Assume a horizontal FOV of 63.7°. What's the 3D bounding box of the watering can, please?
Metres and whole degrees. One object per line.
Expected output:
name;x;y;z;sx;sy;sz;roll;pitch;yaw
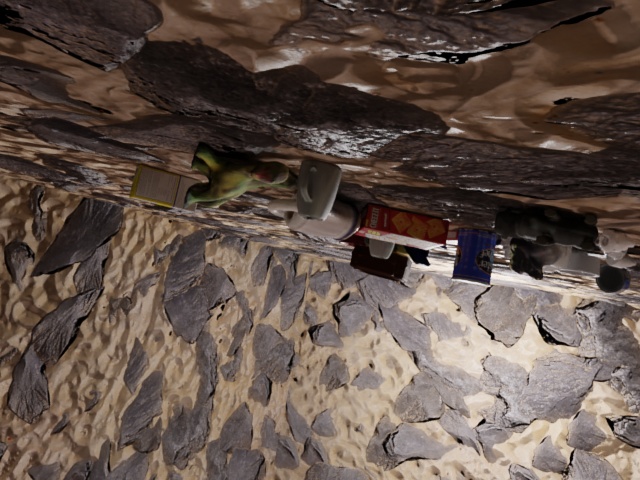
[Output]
watering can;0.004;-0.064;1.265;0.223;0.104;0.347;13;175;-26

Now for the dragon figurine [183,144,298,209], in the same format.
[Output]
dragon figurine;-0.168;-0.119;1.124;0.243;0.122;0.409;4;178;-16

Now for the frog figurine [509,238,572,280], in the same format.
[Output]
frog figurine;0.538;0.019;1.226;0.160;0.123;0.136;-24;174;-16
